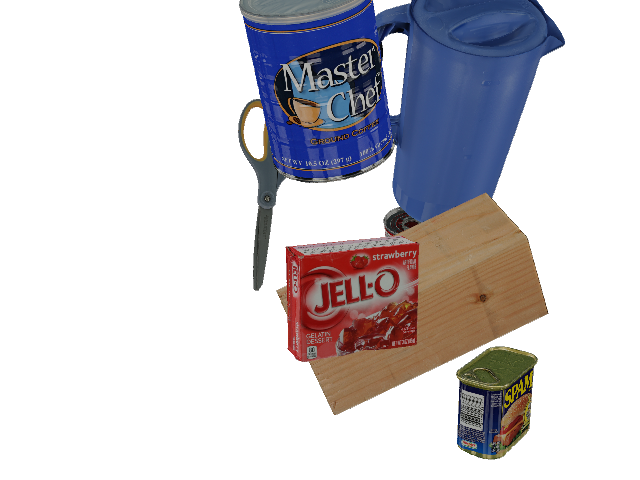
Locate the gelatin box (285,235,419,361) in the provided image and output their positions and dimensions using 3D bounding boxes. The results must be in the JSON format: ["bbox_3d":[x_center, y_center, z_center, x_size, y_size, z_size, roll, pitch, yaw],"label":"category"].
[{"bbox_3d":[0.022,0.038,0.716,0.089,0.073,0.030,-6,15,-22],"label":"gelatin box"}]

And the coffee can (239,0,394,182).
[{"bbox_3d":[-0.001,-0.132,0.846,0.103,0.140,0.103,-8,31,5],"label":"coffee can"}]

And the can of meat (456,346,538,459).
[{"bbox_3d":[0.182,0.168,1.108,0.058,0.084,0.101,12,20,32],"label":"can of meat"}]

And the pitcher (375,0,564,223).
[{"bbox_3d":[0.129,-0.132,1.074,0.144,0.243,0.149,-32,57,-32],"label":"pitcher"}]

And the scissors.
[{"bbox_3d":[-0.038,-0.053,1.124,0.096,0.202,0.016,-8,-8,-10],"label":"scissors"}]

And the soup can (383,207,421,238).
[{"bbox_3d":[0.114,0.017,1.328,0.068,0.102,0.068,-4,34,2],"label":"soup can"}]

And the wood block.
[{"bbox_3d":[0.079,0.054,0.929,0.206,0.091,0.090,-25,32,-3],"label":"wood block"}]
